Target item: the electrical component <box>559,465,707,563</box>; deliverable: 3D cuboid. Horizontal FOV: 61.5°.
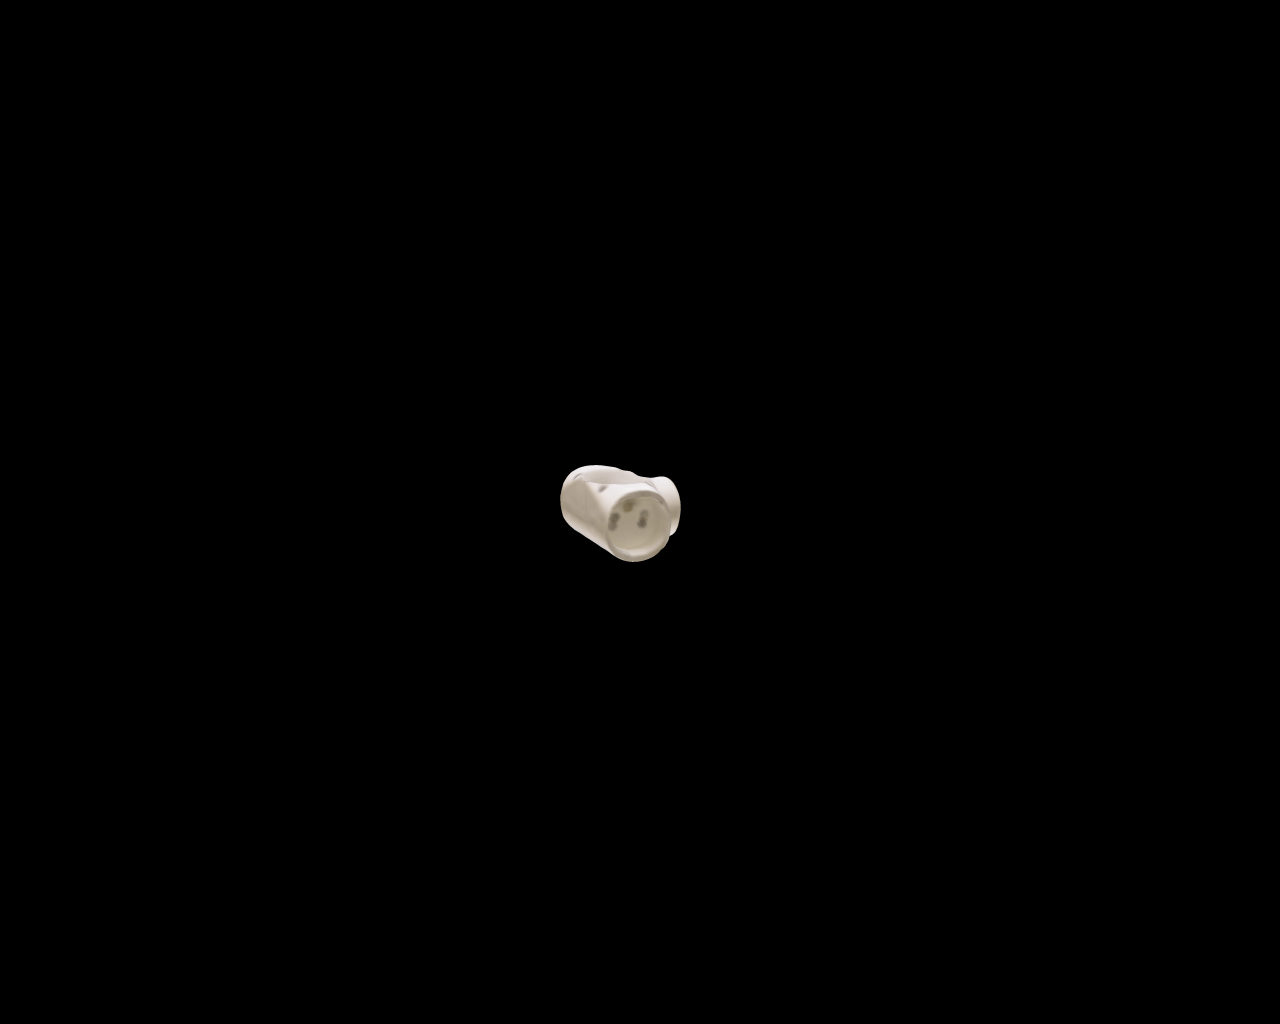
[{"bbox_3d":[0.001,-0.003,0.650,0.079,0.044,0.077,-6,15,-23],"label":"electrical component"}]
